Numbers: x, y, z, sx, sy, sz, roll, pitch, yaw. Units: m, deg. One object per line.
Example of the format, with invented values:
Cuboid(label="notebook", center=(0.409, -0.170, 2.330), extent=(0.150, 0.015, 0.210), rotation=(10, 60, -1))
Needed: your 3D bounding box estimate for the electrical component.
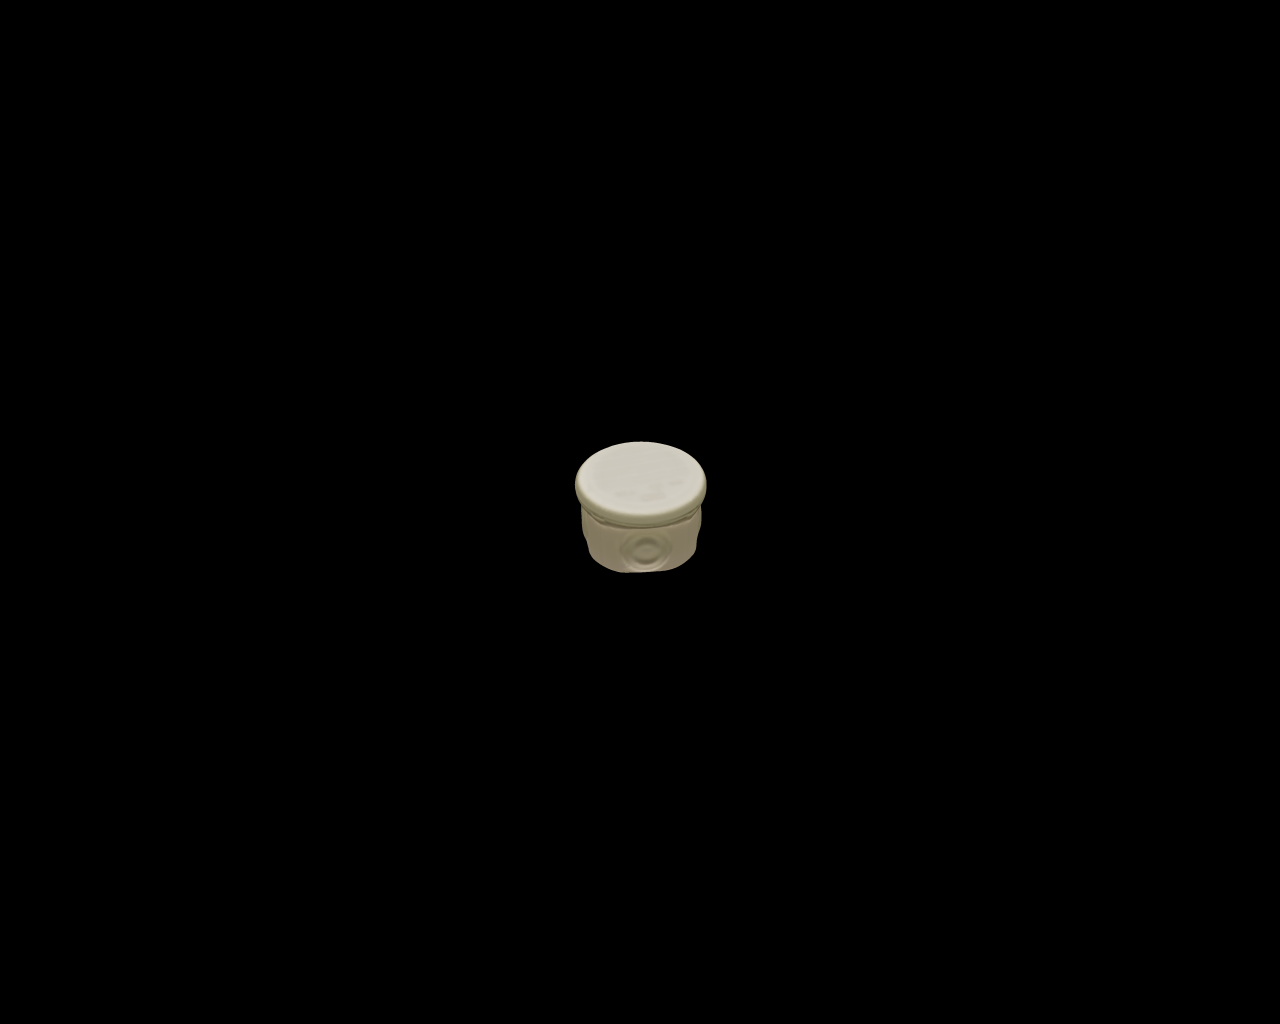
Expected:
Cuboid(label="electrical component", center=(0.001, -0.003, 0.650), extent=(0.080, 0.050, 0.080), rotation=(0, 37, 0))
